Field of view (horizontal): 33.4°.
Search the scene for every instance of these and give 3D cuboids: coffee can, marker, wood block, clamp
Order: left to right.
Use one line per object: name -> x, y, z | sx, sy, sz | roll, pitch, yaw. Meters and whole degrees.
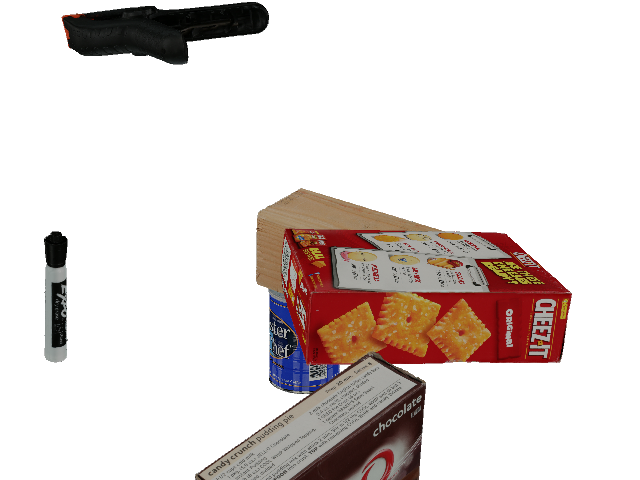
marker -> -0.223, 0.048, 0.899 | 0.020, 0.121, 0.020 | 6, 27, -3
clamp -> -0.129, -0.168, 0.846 | 0.172, 0.039, 0.120 | 14, 24, 37
coffee can -> -0.022, 0.130, 1.501 | 0.103, 0.140, 0.103 | 1, 19, 0
wood block -> 0.040, 0.023, 1.135 | 0.206, 0.091, 0.090 | 18, 31, 28

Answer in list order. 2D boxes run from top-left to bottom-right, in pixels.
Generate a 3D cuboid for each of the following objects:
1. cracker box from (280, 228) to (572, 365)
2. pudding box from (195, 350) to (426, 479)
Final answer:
cracker box -> 0.081, 0.047, 0.914 | 0.213, 0.072, 0.164 | 1, 18, -10
pudding box -> -0.002, 0.115, 0.482 | 0.039, 0.090, 0.113 | 29, 45, 33
